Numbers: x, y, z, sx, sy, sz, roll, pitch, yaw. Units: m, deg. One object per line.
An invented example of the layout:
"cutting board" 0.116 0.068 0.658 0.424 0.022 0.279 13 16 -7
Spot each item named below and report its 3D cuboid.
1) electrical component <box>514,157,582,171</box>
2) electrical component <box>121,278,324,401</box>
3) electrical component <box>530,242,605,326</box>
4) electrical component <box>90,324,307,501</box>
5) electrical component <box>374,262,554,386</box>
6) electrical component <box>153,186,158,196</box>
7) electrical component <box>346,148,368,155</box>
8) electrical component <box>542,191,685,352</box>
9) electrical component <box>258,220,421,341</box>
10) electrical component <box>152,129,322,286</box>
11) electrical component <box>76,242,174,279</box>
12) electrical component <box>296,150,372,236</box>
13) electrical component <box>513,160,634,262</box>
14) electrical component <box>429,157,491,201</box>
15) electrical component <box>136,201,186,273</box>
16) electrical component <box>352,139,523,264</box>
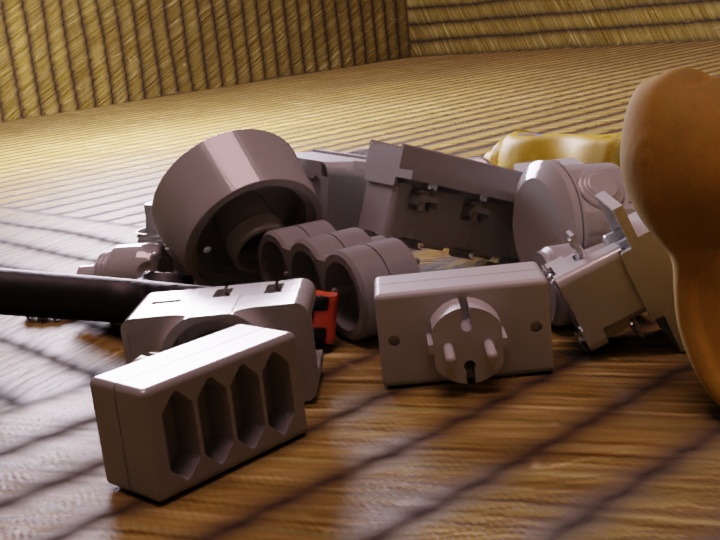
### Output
"electrical component" 0.142 -0.051 0.800 0.056 0.050 0.089 -6 14 0
"electrical component" -0.066 0.038 0.529 0.089 0.050 0.055 -6 14 3
"electrical component" 0.126 0.006 0.588 0.055 0.045 0.045 -9 14 -9
"electrical component" -0.080 0.056 0.469 0.076 0.047 0.083 6 18 43
"electrical component" 0.050 0.031 0.515 0.083 0.047 0.075 -6 14 2
"electrical component" -0.095 -0.048 0.881 0.109 0.056 0.109 -17 17 -36
"electrical component" 0.014 -0.073 0.924 0.095 0.059 0.054 0 15 22
"electrical component" 0.130 0.006 0.540 0.064 0.081 0.042 -28 12 8
"electrical component" 0.000 0.000 0.650 0.074 0.052 0.138 -14 16 -28
"electrical component" -0.077 -0.032 0.713 0.108 0.108 0.060 -13 49 -27
"electrical component" -0.160 0.004 0.725 0.062 0.043 0.043 -3 14 16
"electrical component" -0.023 -0.046 0.785 0.057 0.078 0.113 -4 11 -28
"electrical component" 0.129 -0.027 0.650 0.051 0.080 0.080 -5 13 -18
"electrical component" 0.079 -0.058 0.844 0.078 0.058 0.057 -4 11 10
"electrical component" -0.140 -0.018 0.764 0.048 0.062 0.048 -6 14 1
"electrical component" 0.063 -0.042 0.708 0.121 0.063 0.079 10 5 -29
